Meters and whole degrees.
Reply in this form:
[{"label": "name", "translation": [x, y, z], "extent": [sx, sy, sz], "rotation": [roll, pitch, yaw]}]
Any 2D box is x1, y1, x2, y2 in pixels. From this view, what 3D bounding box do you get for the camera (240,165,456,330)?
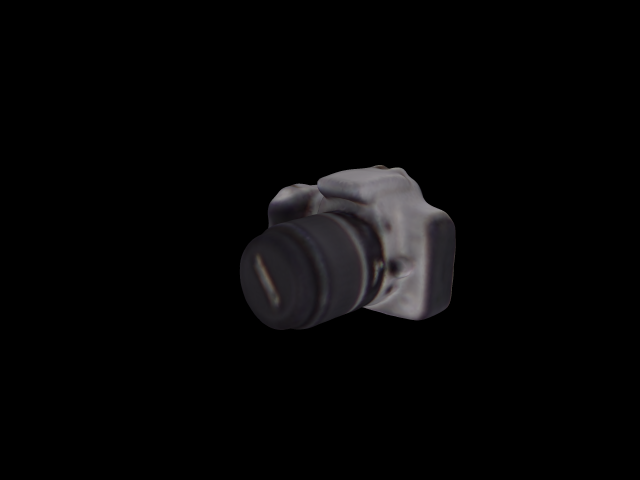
[{"label": "camera", "translation": [0.004, 0.001, 0.400], "extent": [0.142, 0.101, 0.137], "rotation": [14, 20, 42]}]
